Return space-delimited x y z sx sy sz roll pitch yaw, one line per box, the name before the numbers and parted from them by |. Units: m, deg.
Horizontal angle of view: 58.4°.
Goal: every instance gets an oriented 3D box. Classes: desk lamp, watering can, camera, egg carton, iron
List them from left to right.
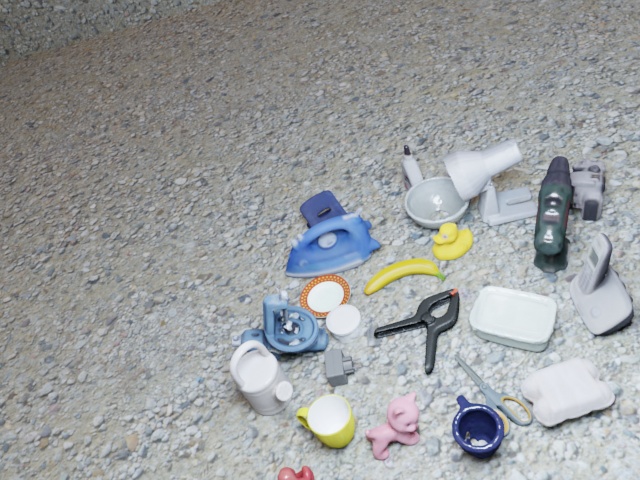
watering can | -0.125 0.285 1.209 0.172 0.194 0.101 4 51 24
iron | 0.013 0.005 1.451 0.258 0.142 0.118 -21 45 1
desk lamp | 0.412 -0.142 1.386 0.203 0.214 0.118 -14 46 9
egg carton | 0.462 0.286 1.077 0.150 0.070 0.107 -20 45 2
camera | 0.610 -0.130 1.381 0.136 0.101 0.143 4 51 23

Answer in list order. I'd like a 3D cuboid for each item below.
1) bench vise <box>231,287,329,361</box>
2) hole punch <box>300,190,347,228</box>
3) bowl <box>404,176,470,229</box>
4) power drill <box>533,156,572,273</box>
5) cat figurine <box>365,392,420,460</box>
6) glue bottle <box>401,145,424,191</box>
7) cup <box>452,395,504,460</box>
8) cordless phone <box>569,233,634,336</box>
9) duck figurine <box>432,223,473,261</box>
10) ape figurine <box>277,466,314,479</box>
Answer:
bench vise | -0.101 0.201 1.258 0.207 0.220 0.121 -25 45 -3
hole punch | 0.015 -0.068 1.552 0.109 0.091 0.100 -33 46 -10
bowl | 0.304 -0.083 1.470 0.167 0.075 0.167 -10 46 11
power drill | 0.511 -0.039 1.258 0.075 0.209 0.230 5 51 24
cat figurine | 0.142 0.352 1.102 0.128 0.118 0.067 -27 45 -5
glue bottle | 0.241 -0.185 1.518 0.037 0.173 0.078 -29 46 -7
cup | 0.288 0.354 1.061 0.091 0.095 0.117 -25 45 -3
cordless phone | 0.564 0.088 1.139 0.094 0.185 0.147 -17 46 6
duck figurine | 0.318 -0.007 1.387 0.104 0.086 0.077 -24 45 -2
ape figurine | -0.053 0.463 1.091 0.077 0.092 0.076 -16 46 6
